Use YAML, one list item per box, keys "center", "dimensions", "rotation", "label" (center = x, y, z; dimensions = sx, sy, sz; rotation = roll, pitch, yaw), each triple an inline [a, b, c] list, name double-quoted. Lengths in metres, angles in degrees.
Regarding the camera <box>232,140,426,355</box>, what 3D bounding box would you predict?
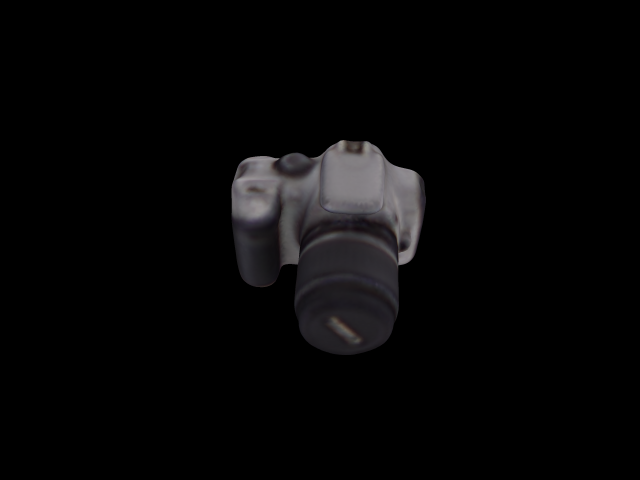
- center: [0.004, 0.001, 0.400]
  dimensions: [0.143, 0.101, 0.137]
  rotation: [2, 47, 2]
  label: "camera"
